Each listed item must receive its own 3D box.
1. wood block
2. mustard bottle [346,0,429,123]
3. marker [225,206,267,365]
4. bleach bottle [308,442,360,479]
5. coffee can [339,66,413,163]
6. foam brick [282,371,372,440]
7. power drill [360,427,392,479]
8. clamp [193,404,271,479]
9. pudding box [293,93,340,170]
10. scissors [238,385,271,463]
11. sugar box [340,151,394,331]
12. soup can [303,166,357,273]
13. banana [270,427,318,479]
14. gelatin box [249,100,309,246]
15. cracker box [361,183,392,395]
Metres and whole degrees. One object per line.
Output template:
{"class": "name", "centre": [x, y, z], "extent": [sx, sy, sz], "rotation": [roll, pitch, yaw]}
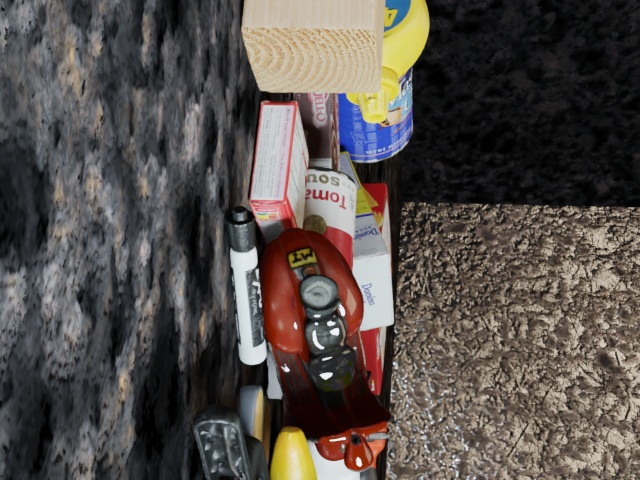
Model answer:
{"class": "wood block", "centre": [0.002, -0.217, 0.765], "extent": [0.090, 0.091, 0.206], "rotation": [74, 18, -69]}
{"class": "mustard bottle", "centre": [0.035, -0.179, 0.828], "extent": [0.058, 0.096, 0.191], "rotation": [47, 36, -64]}
{"class": "marker", "centre": [-0.048, 0.031, 0.699], "extent": [0.020, 0.020, 0.121], "rotation": [-79, 169, -54]}
{"class": "bleach bottle", "centre": [0.007, 0.252, 0.928], "extent": [0.102, 0.068, 0.251], "rotation": [-111, -163, -52]}
{"class": "coffee can", "centre": [0.045, -0.163, 1.107], "extent": [0.140, 0.103, 0.102], "rotation": [83, 11, -55]}
{"class": "foam brick", "centre": [0.007, 0.146, 0.958], "extent": [0.051, 0.078, 0.053], "rotation": [-32, 123, -80]}
{"class": "power drill", "centre": [0.028, 0.287, 1.105], "extent": [0.185, 0.057, 0.187], "rotation": [150, -63, -62]}
{"class": "clamp", "centre": [-0.051, 0.145, 0.619], "extent": [0.171, 0.039, 0.120], "rotation": [-46, 143, -87]}
{"class": "pudding box", "centre": [-0.002, -0.088, 0.990], "extent": [0.090, 0.039, 0.113], "rotation": [-54, 146, -79]}
{"class": "scissors", "centre": [-0.048, 0.198, 0.751], "extent": [0.096, 0.016, 0.202], "rotation": [-48, 140, -81]}
{"class": "sugar box", "centre": [0.031, -0.002, 1.065], "extent": [0.176, 0.048, 0.093], "rotation": [-105, -173, -52]}
{"class": "soup can", "centre": [-0.006, 0.001, 0.849], "extent": [0.068, 0.068, 0.102], "rotation": [75, 17, -68]}
{"class": "banana", "centre": [-0.026, 0.210, 0.758], "extent": [0.198, 0.037, 0.070], "rotation": [102, -33, -49]}
{"class": "gelatin box", "centre": [-0.030, -0.048, 0.793], "extent": [0.073, 0.030, 0.089], "rotation": [75, 17, -62]}
{"class": "cracker box", "centre": [0.046, 0.057, 1.313], "extent": [0.213, 0.072, 0.164], "rotation": [-80, 168, -48]}
